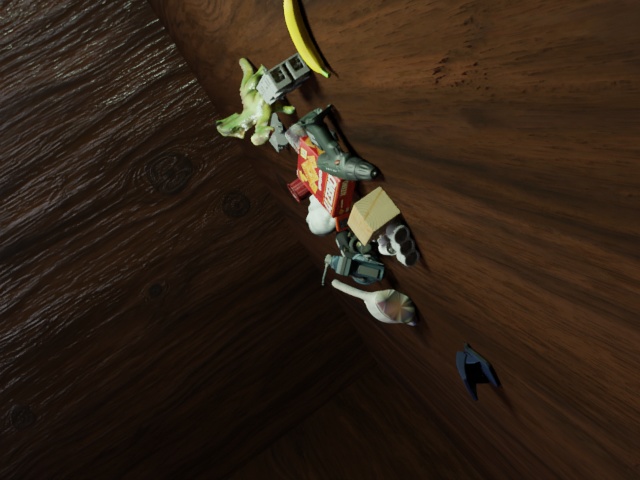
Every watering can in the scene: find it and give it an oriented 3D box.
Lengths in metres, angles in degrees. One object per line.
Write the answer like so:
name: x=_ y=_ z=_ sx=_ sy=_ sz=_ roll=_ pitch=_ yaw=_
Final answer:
watering can: x=0.212 y=0.227 z=1.883 sx=0.347 sy=0.105 sz=0.222 roll=27 pitch=166 yaw=-2

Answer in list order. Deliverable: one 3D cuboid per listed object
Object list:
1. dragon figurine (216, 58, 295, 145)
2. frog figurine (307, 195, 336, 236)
dragon figurine: x=-0.238 y=-0.433 z=1.655 sx=0.417 sy=0.244 sz=0.120 roll=46 pitch=172 yaw=38
frog figurine: x=0.006 y=-0.102 z=2.017 sx=0.137 sy=0.125 sz=0.157 roll=-5 pitch=114 yaw=42
